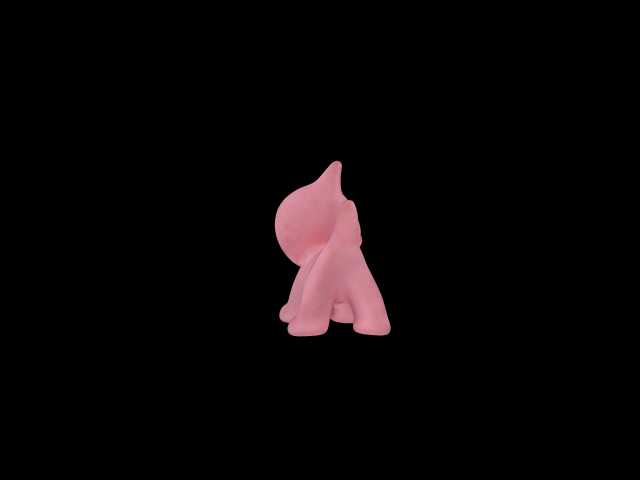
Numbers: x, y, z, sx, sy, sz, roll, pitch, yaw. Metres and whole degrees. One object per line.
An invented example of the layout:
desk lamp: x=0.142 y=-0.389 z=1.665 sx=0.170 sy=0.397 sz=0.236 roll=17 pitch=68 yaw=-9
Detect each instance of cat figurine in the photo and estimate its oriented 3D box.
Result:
cat figurine: x=0.004 y=0.001 z=0.400 sx=0.067 sy=0.118 sz=0.127 roll=0 pitch=0 yaw=-13
